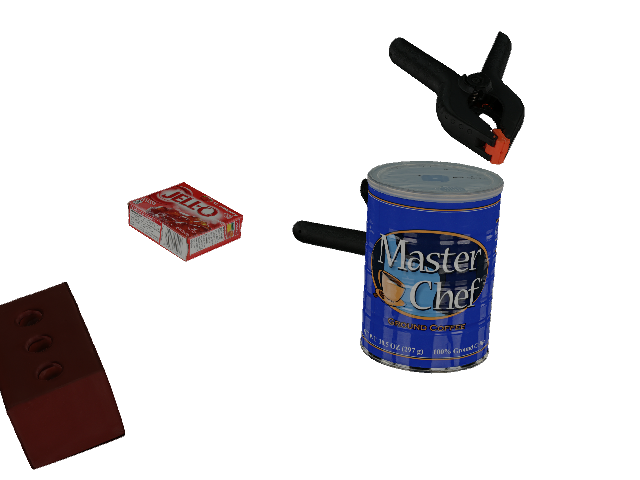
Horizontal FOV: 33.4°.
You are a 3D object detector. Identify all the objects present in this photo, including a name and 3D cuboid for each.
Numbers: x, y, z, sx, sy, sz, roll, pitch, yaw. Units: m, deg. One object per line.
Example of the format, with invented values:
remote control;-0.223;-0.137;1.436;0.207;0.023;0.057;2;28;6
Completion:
clamp;0.128;-0.137;0.976;0.120;0.039;0.171;-3;44;-1
gelatin box;-0.132;-0.021;1.037;0.089;0.030;0.073;30;37;33
foam brick;-0.145;0.072;0.572;0.053;0.051;0.078;-21;43;-16
clamp;0.080;0.007;1.264;0.210;0.036;0.164;37;41;26
coffee can;0.084;0.018;0.826;0.103;0.140;0.103;2;17;-1
